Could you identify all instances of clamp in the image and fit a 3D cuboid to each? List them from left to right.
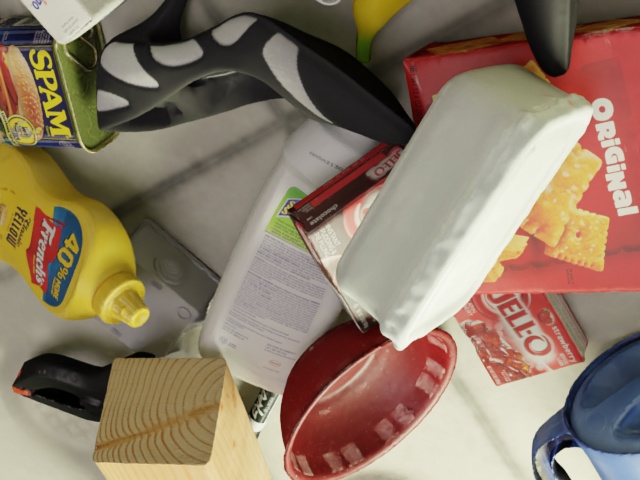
[{"bbox_3d":[-0.192,0.131,0.942,0.210,0.036,0.164,9,148,23],"label":"clamp"}]

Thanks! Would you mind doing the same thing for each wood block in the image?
[{"bbox_3d":[-0.104,0.186,0.866,0.091,0.090,0.206,0,143,9],"label":"wood block"}]

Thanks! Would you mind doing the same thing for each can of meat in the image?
[{"bbox_3d":[-0.207,-0.120,0.811,0.084,0.057,0.102,4,120,24],"label":"can of meat"}]

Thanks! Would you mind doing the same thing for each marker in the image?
[{"bbox_3d":[-0.046,0.140,0.919,0.020,0.020,0.121,30,127,4],"label":"marker"}]

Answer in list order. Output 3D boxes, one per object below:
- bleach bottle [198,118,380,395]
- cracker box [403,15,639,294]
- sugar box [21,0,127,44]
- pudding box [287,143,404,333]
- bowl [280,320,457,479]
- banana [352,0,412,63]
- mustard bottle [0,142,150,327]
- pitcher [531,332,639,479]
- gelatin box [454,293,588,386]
[{"bbox_3d":[-0.005,0.001,0.792,0.102,0.068,0.251,23,122,-7],"label":"bleach bottle"},{"bbox_3d":[0.171,-0.051,0.665,0.214,0.072,0.164,-3,108,25],"label":"cracker box"},{"bbox_3d":[-0.195,-0.221,0.704,0.048,0.093,0.176,-26,108,38],"label":"sugar box"},{"bbox_3d":[0.039,-0.002,0.735,0.090,0.039,0.113,-35,135,-6],"label":"pudding box"},{"bbox_3d":[0.026,0.111,0.812,0.055,0.161,0.162,47,134,33],"label":"bowl"},{"bbox_3d":[0.095,-0.171,0.664,0.198,0.037,0.069,-14,132,31],"label":"banana"},{"bbox_3d":[-0.199,0.007,0.836,0.192,0.058,0.096,38,113,29],"label":"mustard bottle"},{"bbox_3d":[0.269,0.190,0.748,0.149,0.144,0.242,7,133,60],"label":"pitcher"},{"bbox_3d":[0.143,0.058,0.781,0.073,0.030,0.089,-22,109,32],"label":"gelatin box"}]
